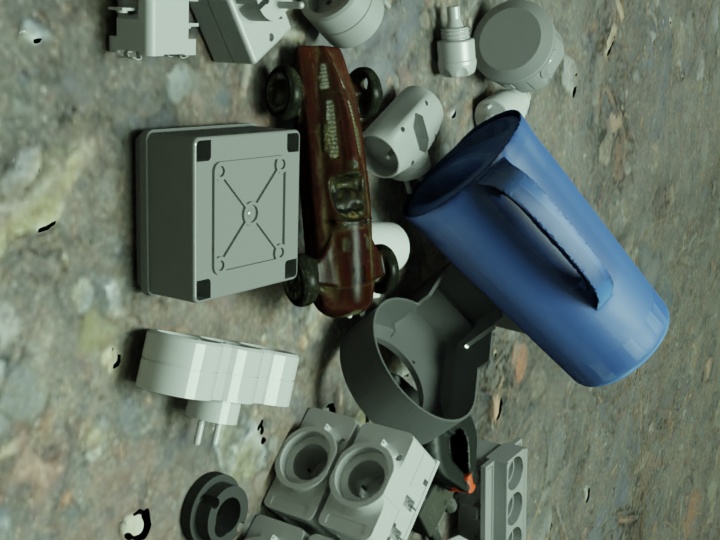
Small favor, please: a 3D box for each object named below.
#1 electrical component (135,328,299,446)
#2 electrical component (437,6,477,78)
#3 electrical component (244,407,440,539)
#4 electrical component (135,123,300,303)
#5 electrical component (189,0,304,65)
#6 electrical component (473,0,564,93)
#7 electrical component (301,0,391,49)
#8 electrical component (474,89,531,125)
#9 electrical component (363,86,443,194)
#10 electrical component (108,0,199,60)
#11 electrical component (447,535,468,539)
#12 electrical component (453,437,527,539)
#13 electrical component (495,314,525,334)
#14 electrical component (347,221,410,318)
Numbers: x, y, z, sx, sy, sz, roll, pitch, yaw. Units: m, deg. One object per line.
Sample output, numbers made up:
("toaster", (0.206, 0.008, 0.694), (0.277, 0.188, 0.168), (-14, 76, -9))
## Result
("electrical component", (-0.100, 0.086, 0.750), (0.138, 0.052, 0.073), (16, 86, -56))
("electrical component", (0.085, -0.204, 0.962), (0.035, 0.035, 0.061), (-27, 117, -50))
("electrical component", (-0.029, 0.208, 0.839), (0.186, 0.105, 0.060), (-64, 142, -23))
("electrical component", (-0.094, -0.041, 0.723), (0.109, 0.056, 0.108), (-15, 111, -53))
("electrical component", (-0.070, -0.182, 0.704), (0.047, 0.076, 0.083), (-53, 138, -34))
("electrical component", (0.150, -0.210, 1.017), (0.051, 0.080, 0.080), (17, 84, -61))
("electrical component", (0.009, -0.230, 0.827), (0.074, 0.052, 0.138), (38, 67, -53))
("electrical component", (0.145, -0.158, 1.055), (0.078, 0.040, 0.040), (-37, 127, -45))
("electrical component", (0.038, -0.102, 0.910), (0.077, 0.043, 0.079), (-50, 136, -36))
("electrical component", (-0.126, -0.161, 0.657), (0.081, 0.042, 0.063), (-16, 113, -52))
("electrical component", (0.113, 0.336, 1.063), (0.056, 0.109, 0.108), (1, 108, -58))
("electrical component", (0.136, 0.242, 1.126), (0.079, 0.063, 0.121), (-23, 117, -51))
("electrical component", (0.162, 0.013, 1.075), (0.048, 0.100, 0.099), (-11, 106, -43))
("electrical component", (0.000, 0.000, 0.881), (0.077, 0.044, 0.079), (-4, 101, -55))
